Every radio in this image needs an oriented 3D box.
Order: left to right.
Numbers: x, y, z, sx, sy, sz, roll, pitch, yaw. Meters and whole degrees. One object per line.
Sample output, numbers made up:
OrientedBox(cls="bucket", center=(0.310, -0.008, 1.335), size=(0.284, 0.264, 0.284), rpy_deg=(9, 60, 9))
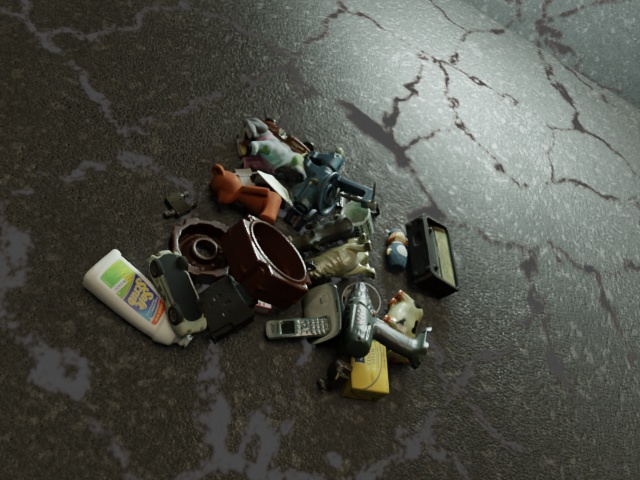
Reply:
OrientedBox(cls="radio", center=(0.321, 0.042, 1.541), size=(0.131, 0.073, 0.230), rpy_deg=(28, 44, -34))

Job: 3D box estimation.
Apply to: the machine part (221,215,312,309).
OrientedBox(cls="machine part", center=(-0.122, 0.049, 1.250), size=(0.201, 0.087, 0.201), rpy_deg=(28, 28, -46))

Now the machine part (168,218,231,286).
OrientedBox(cls="machine part", center=(-0.276, 0.029, 1.274), size=(0.179, 0.056, 0.179), rpy_deg=(15, 50, -19))

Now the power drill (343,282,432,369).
OrientedBox(cls="power drill", center=(0.154, 0.200, 1.255), size=(0.207, 0.086, 0.232), rpy_deg=(29, 33, -1))

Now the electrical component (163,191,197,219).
OrientedBox(cls="electrical component", center=(-0.356, -0.088, 1.339), size=(0.094, 0.021, 0.063), rpy_deg=(-30, 73, -39))

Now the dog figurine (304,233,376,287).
OrientedBox(cls="dog figurine", center=(0.036, 0.056, 1.405), size=(0.191, 0.172, 0.121), rpy_deg=(-10, 89, -2))

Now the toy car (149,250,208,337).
OrientedBox(cls="toy car", center=(-0.301, 0.108, 1.136), size=(0.073, 0.056, 0.202), rpy_deg=(-9, 60, -40))

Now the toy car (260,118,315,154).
OrientedBox(cls="toy car", center=(-0.101, -0.296, 1.607), size=(0.202, 0.053, 0.089), rpy_deg=(31, 44, -2))

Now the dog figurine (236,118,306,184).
OrientedBox(cls="dog figurine", center=(-0.117, -0.248, 1.531), size=(0.219, 0.108, 0.192), rpy_deg=(6, 51, -29))

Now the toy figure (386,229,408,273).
OrientedBox(cls="toy figure", center=(0.222, 0.023, 1.540), size=(0.064, 0.058, 0.154), rpy_deg=(52, 33, -40))

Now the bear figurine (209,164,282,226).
OrientedBox(cls="bear figurine", center=(-0.201, -0.099, 1.366), size=(0.196, 0.120, 0.132), rpy_deg=(22, 53, -10))

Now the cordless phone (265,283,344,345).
OrientedBox(cls="cordless phone", center=(-0.041, 0.179, 1.278), size=(0.184, 0.088, 0.147), rpy_deg=(0, 56, -10))

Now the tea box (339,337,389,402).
OrientedBox(cls="tea box", center=(0.102, 0.286, 1.273), size=(0.098, 0.068, 0.170), rpy_deg=(13, 53, -19))

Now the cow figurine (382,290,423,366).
OrientedBox(cls="cow figurine", center=(0.208, 0.234, 1.361), size=(0.127, 0.085, 0.195), rpy_deg=(31, 47, 4))

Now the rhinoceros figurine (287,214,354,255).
OrientedBox(cls="rhinoceros figurine", center=(-0.003, -0.004, 1.397), size=(0.190, 0.112, 0.073), rpy_deg=(-19, 107, -4))

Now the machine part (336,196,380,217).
OrientedBox(cls="machine part", center=(0.113, -0.106, 1.589), size=(0.139, 0.039, 0.084), rpy_deg=(18, 45, -13))

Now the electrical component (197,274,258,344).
OrientedBox(cls="electrical component", center=(-0.207, 0.147, 1.195), size=(0.134, 0.058, 0.115), rpy_deg=(-32, 75, -18))

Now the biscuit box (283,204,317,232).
OrientedBox(cls="biscuit box", center=(-0.018, -0.108, 1.504), size=(0.059, 0.062, 0.203), rpy_deg=(40, 48, 2))

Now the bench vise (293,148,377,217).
OrientedBox(cls="bench vise", center=(0.050, -0.142, 1.420), size=(0.241, 0.128, 0.224), rpy_deg=(22, 52, 24))

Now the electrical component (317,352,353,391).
OrientedBox(cls="electrical component", center=(0.037, 0.297, 1.209), size=(0.045, 0.102, 0.078), rpy_deg=(24, 43, -19))
